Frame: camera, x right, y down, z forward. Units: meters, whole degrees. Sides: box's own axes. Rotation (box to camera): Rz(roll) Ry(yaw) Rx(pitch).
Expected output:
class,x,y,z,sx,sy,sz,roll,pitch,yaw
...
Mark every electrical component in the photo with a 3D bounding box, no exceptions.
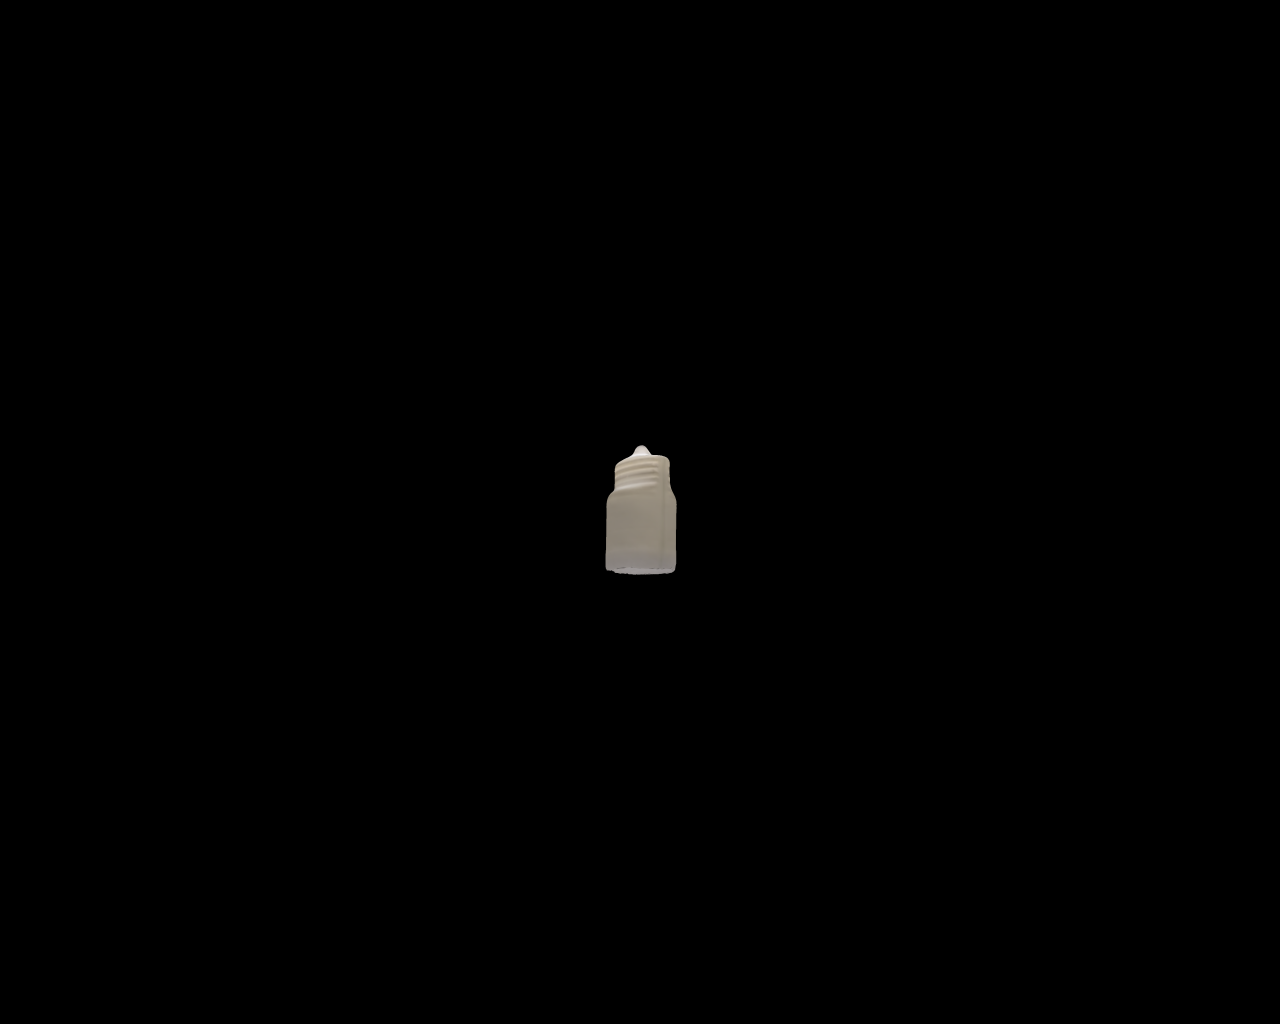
class,x,y,z,sx,sy,sz,roll,pitch,yaw
electrical component,0.001,-0.003,0.650,0.043,0.081,0.043,0,-10,0
